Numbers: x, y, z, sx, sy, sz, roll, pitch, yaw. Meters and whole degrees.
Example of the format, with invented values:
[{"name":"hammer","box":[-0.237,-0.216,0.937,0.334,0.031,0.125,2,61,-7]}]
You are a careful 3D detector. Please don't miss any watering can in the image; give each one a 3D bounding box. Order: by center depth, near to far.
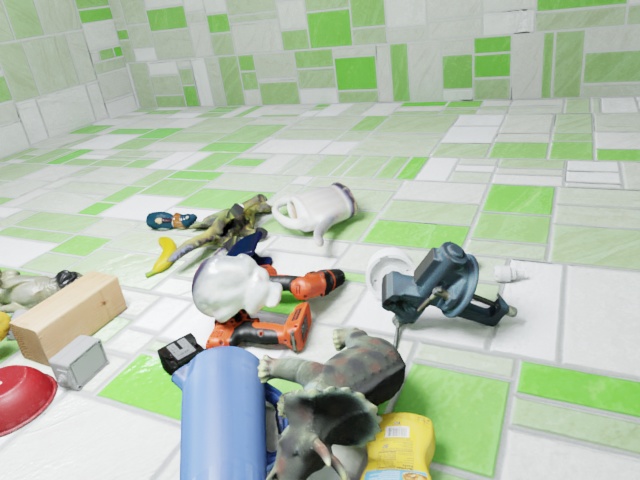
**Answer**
[{"name":"watering can","box":[0.004,-0.070,1.397,0.226,0.102,0.352,-18,27,-20]}]

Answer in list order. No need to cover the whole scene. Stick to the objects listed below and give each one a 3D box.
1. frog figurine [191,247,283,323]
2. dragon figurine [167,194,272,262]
[{"name":"frog figurine","box":[-0.159,0.097,0.986,0.160,0.138,0.121,25,-10,14]},{"name":"dragon figurine","box":[-0.284,-0.035,1.451,0.415,0.121,0.242,-25,14,-34]}]
